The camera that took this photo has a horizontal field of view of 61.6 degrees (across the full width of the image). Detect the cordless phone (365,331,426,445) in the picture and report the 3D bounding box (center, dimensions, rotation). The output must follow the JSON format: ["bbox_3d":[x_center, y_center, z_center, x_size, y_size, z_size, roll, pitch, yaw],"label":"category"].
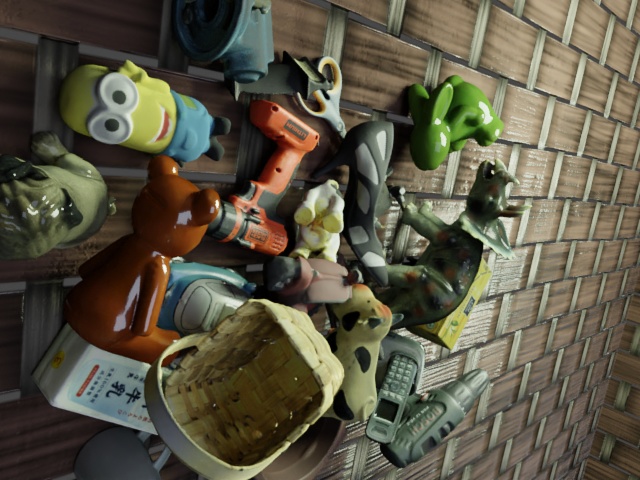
[{"bbox_3d":[0.091,0.245,0.912,0.088,0.147,0.184,77,33,-50],"label":"cordless phone"}]

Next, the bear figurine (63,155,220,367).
[{"bbox_3d":[-0.175,0.022,0.571,0.196,0.120,0.131,-56,156,-7],"label":"bear figurine"}]

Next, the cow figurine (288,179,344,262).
[{"bbox_3d":[-0.004,-0.002,0.785,0.098,0.068,0.167,-75,176,-51],"label":"cow figurine"}]

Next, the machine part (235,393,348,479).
[{"bbox_3d":[-0.052,0.284,0.846,0.201,0.087,0.200,-45,131,-27],"label":"machine part"}]

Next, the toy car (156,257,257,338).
[{"bbox_3d":[-0.137,0.085,0.679,0.161,0.103,0.109,32,80,-48],"label":"toy car"}]

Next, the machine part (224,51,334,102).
[{"bbox_3d":[-0.057,-0.208,0.682,0.139,0.084,0.039,-14,146,-32],"label":"machine part"}]

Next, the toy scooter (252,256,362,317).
[{"bbox_3d":[-0.020,0.071,0.736,0.135,0.183,0.075,-3,63,-18],"label":"toy scooter"}]

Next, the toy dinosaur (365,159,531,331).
[{"bbox_3d":[0.194,0.056,0.907,0.404,0.192,0.131,-58,154,-1],"label":"toy dinosaur"}]

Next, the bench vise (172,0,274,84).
[{"bbox_3d":[-0.123,-0.284,0.553,0.240,0.129,0.223,-6,106,-48],"label":"bench vise"}]

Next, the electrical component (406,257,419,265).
[{"bbox_3d":[0.195,0.092,1.051,0.075,0.048,0.119,4,100,-45],"label":"electrical component"}]

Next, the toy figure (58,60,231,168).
[{"bbox_3d":[-0.184,-0.127,0.574,0.180,0.089,0.082,4,84,-55],"label":"toy figure"}]

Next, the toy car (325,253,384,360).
[{"bbox_3d":[0.040,0.121,0.852,0.053,0.089,0.202,-73,149,-72],"label":"toy car"}]

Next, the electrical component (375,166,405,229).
[{"bbox_3d":[0.101,-0.066,0.902,0.102,0.045,0.078,-40,130,-28],"label":"electrical component"}]

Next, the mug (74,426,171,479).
[{"bbox_3d":[-0.227,0.283,0.654,0.109,0.107,0.080,-33,127,-30],"label":"mug"}]

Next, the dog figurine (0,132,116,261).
[{"bbox_3d":[-0.234,-0.026,0.478,0.172,0.191,0.121,-11,112,-44],"label":"dog figurine"}]

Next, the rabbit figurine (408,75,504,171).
[{"bbox_3d":[0.215,-0.195,0.915,0.170,0.121,0.158,-46,125,-27],"label":"rabbit figurine"}]

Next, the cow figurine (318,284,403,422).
[{"bbox_3d":[0.048,0.160,0.763,0.085,0.127,0.194,5,87,-50],"label":"cow figurine"}]

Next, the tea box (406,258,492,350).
[{"bbox_3d":[0.228,0.101,0.981,0.068,0.098,0.169,44,73,-42],"label":"tea box"}]

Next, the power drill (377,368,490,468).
[{"bbox_3d":[0.162,0.281,0.971,0.232,0.208,0.085,-42,136,-24],"label":"power drill"}]

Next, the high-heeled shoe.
[{"bbox_3d":[0.092,-0.056,0.833,0.145,0.086,0.248,-30,110,2],"label":"high-heeled shoe"}]
